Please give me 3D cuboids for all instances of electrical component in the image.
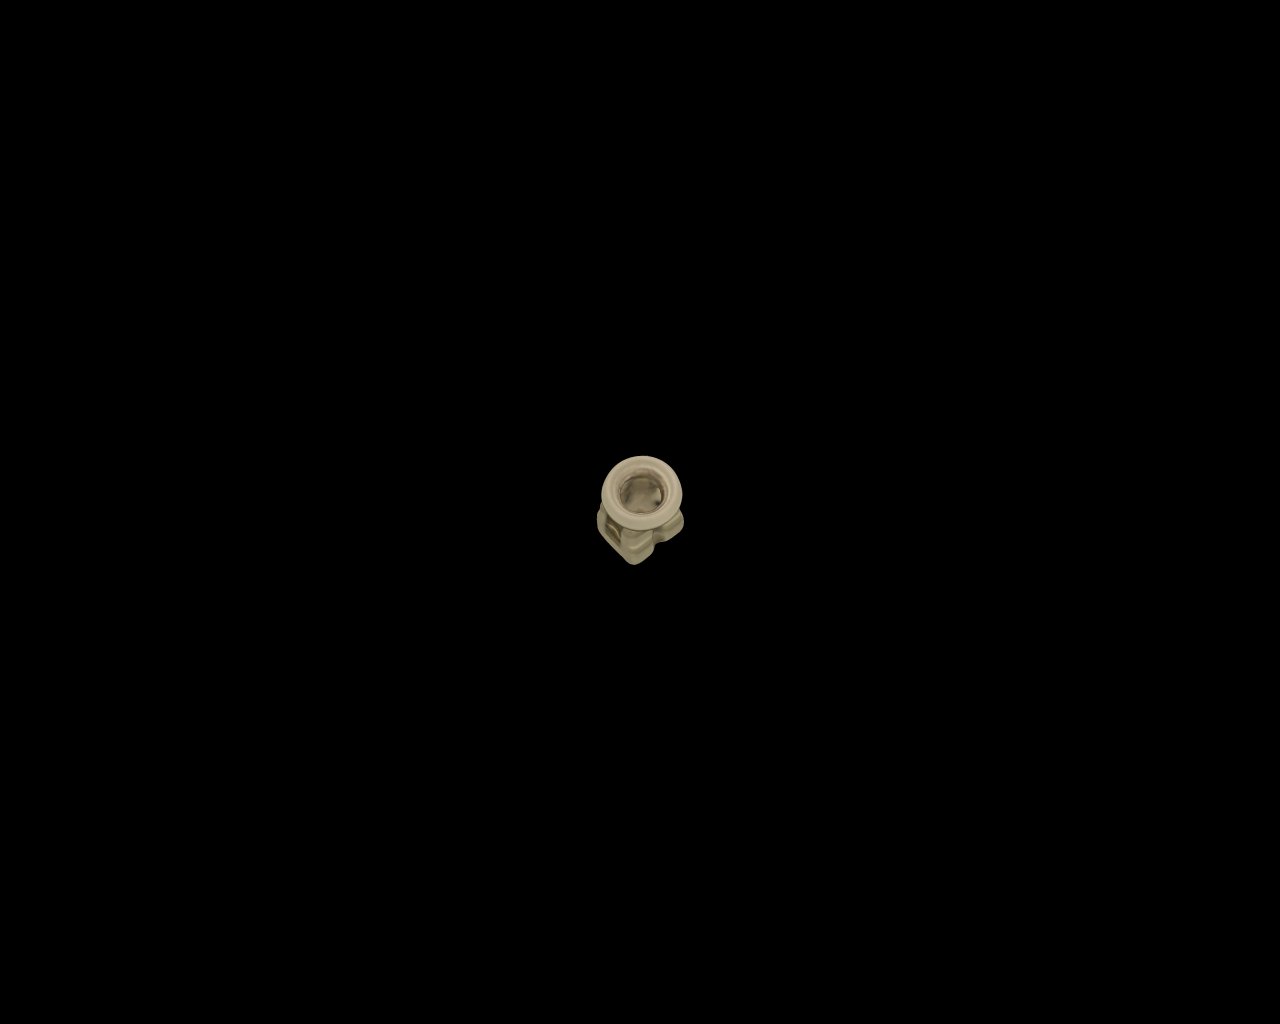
[{"bbox_3d":[0.001,-0.003,0.650,0.066,0.048,0.055,-38,-21,-18],"label":"electrical component"}]
